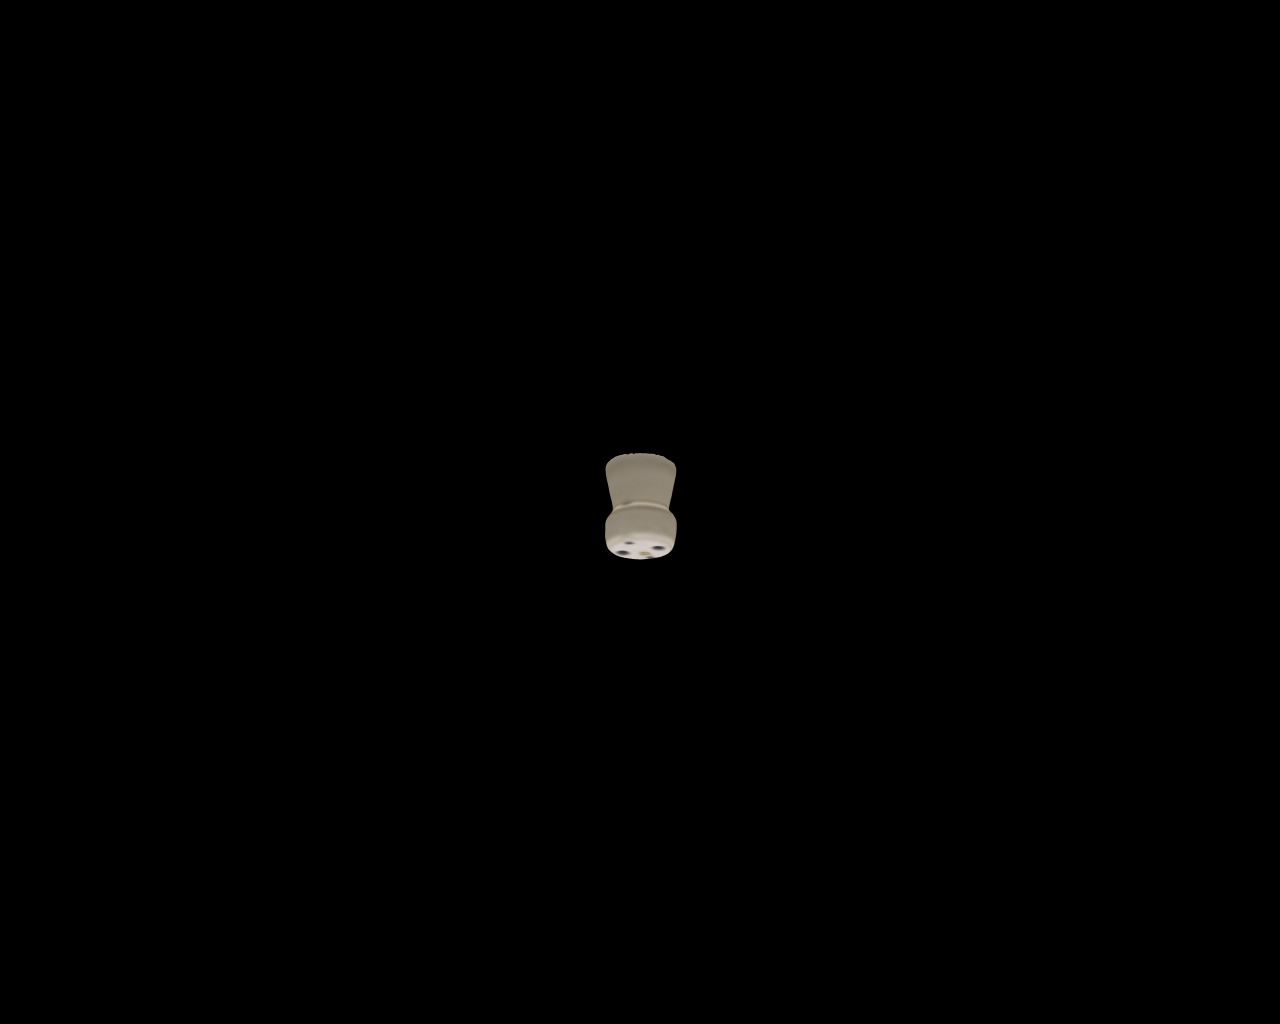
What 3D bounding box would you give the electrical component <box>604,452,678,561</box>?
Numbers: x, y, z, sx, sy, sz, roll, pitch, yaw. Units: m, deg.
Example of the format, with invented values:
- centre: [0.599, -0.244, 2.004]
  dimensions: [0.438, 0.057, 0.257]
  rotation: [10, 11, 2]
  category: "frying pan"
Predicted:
- centre: [0.001, -0.003, 0.650]
  dimensions: [0.045, 0.055, 0.044]
  rotation: [0, -22, 0]
  category: "electrical component"
